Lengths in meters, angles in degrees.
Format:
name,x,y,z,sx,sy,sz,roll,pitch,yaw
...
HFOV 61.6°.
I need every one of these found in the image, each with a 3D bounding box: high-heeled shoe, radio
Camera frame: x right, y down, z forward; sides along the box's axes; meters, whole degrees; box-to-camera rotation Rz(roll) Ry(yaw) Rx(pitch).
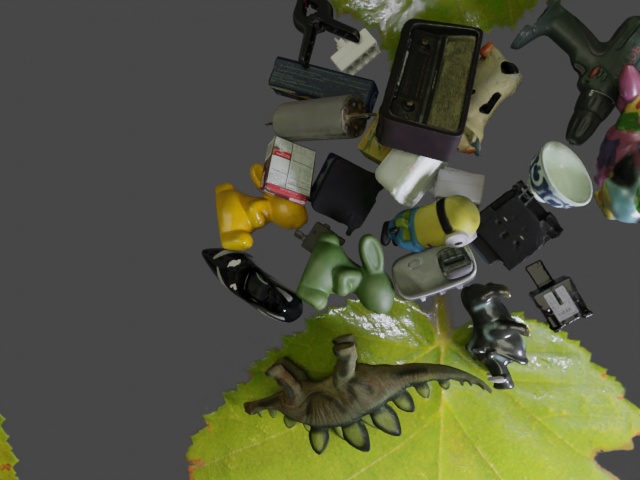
name,x,y,z,sx,sy,sz,roll,pitch,yaw
high-heeled shoe,-0.140,0.081,1.009,0.249,0.145,0.086,25,94,10
radio,0.174,-0.245,0.858,0.131,0.073,0.229,14,63,7

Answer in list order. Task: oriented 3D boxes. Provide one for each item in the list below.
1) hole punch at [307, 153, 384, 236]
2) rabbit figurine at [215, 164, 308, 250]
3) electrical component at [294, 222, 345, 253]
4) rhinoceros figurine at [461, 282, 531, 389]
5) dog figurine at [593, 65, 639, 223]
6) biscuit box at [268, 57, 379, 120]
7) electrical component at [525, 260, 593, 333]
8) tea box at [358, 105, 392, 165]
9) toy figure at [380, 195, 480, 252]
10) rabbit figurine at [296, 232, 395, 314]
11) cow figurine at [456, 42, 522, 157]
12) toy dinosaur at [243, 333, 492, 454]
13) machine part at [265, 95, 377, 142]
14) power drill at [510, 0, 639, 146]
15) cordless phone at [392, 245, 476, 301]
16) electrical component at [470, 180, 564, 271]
name,x,y,z,sx,sy,sz,roll,pitch,yaw
hole punch,0.044,-0.093,1.009,0.116,0.092,0.142,25,98,-20
rabbit figurine,-0.111,-0.058,1.037,0.173,0.122,0.162,-4,79,-1
electrical component,-0.002,-0.003,1.041,0.094,0.021,0.063,33,96,11
rhinoceros figurine,0.308,0.166,0.944,0.112,0.073,0.190,-18,85,10
dog figurine,0.500,-0.158,0.835,0.109,0.191,0.218,5,127,19
biscuit box,0.008,-0.288,1.024,0.203,0.059,0.062,19,92,13
electrical component,0.408,0.092,0.936,0.075,0.048,0.119,-28,85,10
tea box,0.143,-0.216,0.974,0.068,0.098,0.169,30,97,13
toy figure,0.190,-0.026,0.940,0.180,0.082,0.089,-4,112,43
rabbit figurine,0.062,0.065,0.982,0.170,0.121,0.159,23,89,3
cow figurine,0.276,-0.235,0.955,0.127,0.085,0.195,45,96,14
toy dinosaur,0.061,0.277,0.987,0.472,0.105,0.198,-20,92,21
machine part,-0.003,-0.220,0.984,0.243,0.079,0.079,5,90,41
power drill,0.435,-0.305,0.920,0.207,0.086,0.232,40,96,14
cordless phone,0.195,0.060,0.915,0.147,0.184,0.088,-20,90,11
electrical component,0.328,-0.017,0.927,0.115,0.058,0.134,51,128,11
